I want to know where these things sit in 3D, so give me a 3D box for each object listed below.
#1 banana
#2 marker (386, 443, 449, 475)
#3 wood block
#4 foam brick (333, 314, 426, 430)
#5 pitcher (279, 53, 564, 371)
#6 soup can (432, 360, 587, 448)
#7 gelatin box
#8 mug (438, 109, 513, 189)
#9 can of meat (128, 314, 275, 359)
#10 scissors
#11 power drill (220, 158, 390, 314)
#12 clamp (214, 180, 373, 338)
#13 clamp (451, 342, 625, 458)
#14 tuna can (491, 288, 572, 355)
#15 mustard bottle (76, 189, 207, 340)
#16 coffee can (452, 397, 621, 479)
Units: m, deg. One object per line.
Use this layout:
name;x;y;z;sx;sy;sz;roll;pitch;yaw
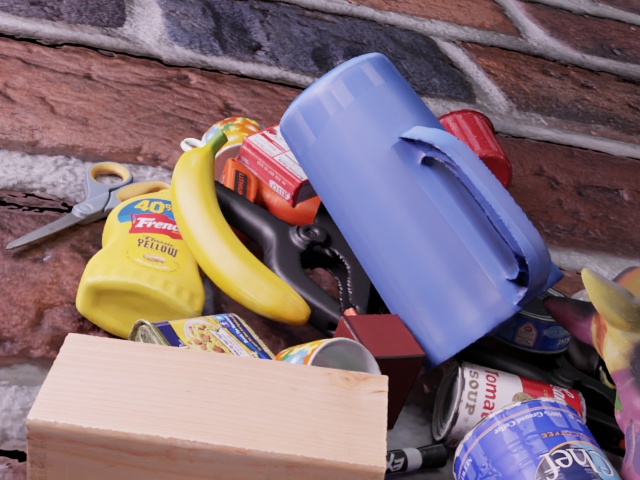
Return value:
banana;-0.075;-0.007;0.860;0.069;0.037;0.198;-24;64;-4
marker;0.044;0.163;0.777;0.120;0.020;0.020;-1;35;-32
wood block;-0.066;0.131;0.660;0.206;0.090;0.090;8;29;1
foam brick;0.037;0.103;0.816;0.051;0.078;0.053;1;35;-30
pitcher;0.078;-0.030;0.852;0.243;0.149;0.144;55;20;6
soup can;0.145;0.137;0.829;0.102;0.069;0.068;16;29;-6
gelatin box;-0.018;-0.071;0.946;0.073;0.030;0.089;39;42;24
mug;0.174;-0.081;1.213;0.117;0.093;0.081;44;17;-37
can of meat;-0.081;0.099;0.776;0.083;0.057;0.102;-5;38;-40
scissors;-0.219;-0.035;0.964;0.096;0.016;0.201;36;33;31
power drill;-0.006;-0.004;0.997;0.187;0.057;0.184;14;33;-13
clamp;-0.006;0.001;0.916;0.164;0.036;0.210;-12;50;-32
clamp;0.208;0.123;0.922;0.172;0.039;0.120;35;36;29
tuna can;0.185;0.066;0.949;0.086;0.034;0.086;11;22;-5
mustard bottle;-0.136;0.009;0.894;0.096;0.058;0.191;16;29;-7
coffee can;0.161;0.190;0.713;0.102;0.103;0.140;6;31;-22
